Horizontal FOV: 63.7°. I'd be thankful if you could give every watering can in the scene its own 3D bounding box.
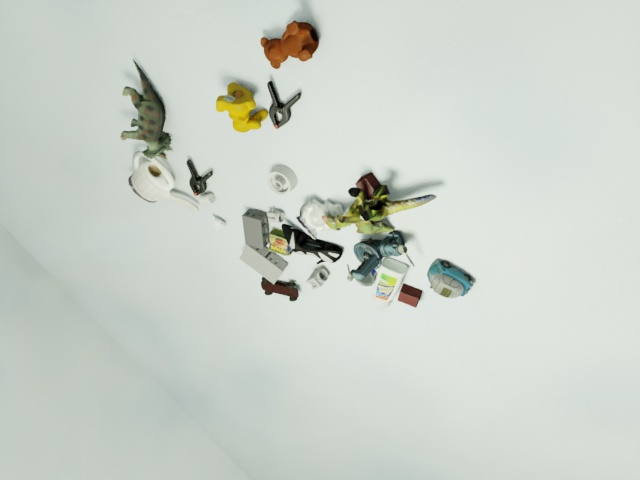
[{"bbox_3d":[-0.682,-0.221,2.194,0.221,0.106,0.345,-28,106,43],"label":"watering can"}]

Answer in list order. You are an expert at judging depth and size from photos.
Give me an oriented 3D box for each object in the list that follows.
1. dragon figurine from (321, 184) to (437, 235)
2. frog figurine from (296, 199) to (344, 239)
[{"bbox_3d":[0.196,-0.083,1.756,0.410,0.124,0.239,-2,160,15],"label":"dragon figurine"},{"bbox_3d":[0.006,-0.096,1.903,0.159,0.123,0.137,-36,94,6],"label":"frog figurine"}]
